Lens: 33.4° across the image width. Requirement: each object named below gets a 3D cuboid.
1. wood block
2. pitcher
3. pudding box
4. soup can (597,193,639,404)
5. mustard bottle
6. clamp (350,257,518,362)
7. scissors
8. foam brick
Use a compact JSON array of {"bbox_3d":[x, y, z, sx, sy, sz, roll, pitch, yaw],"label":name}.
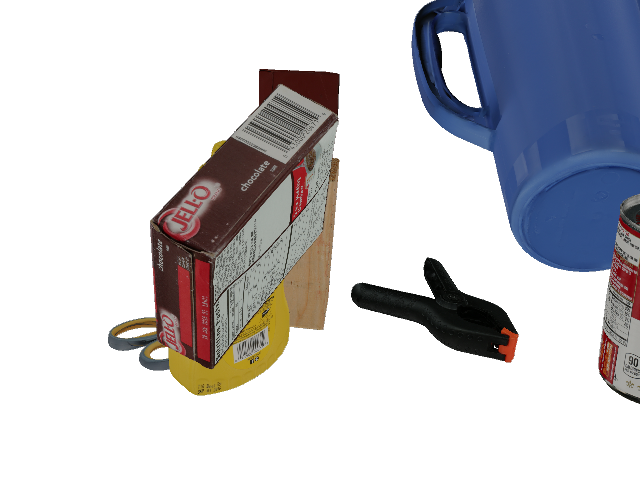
[{"bbox_3d":[-0.029,0.000,1.381,0.090,0.206,0.090,5,24,2],"label":"wood block"},{"bbox_3d":[0.162,-0.099,0.743,0.149,0.243,0.144,-33,-53,30],"label":"pitcher"},{"bbox_3d":[-0.036,-0.007,0.517,0.039,0.090,0.113,29,53,16],"label":"pudding box"},{"bbox_3d":[0.191,0.032,0.583,0.068,0.102,0.068,1,24,-1],"label":"soup can"},{"bbox_3d":[-0.065,0.016,0.753,0.096,0.192,0.058,-26,45,-33],"label":"mustard bottle"},{"bbox_3d":[0.129,0.065,1.051,0.172,0.039,0.120,26,39,31],"label":"clamp"},{"bbox_3d":[-0.124,0.097,1.139,0.201,0.016,0.096,-9,31,-25],"label":"scissors"},{"bbox_3d":[-0.024,-0.158,1.157,0.078,0.051,0.053,0,11,-18],"label":"foam brick"}]
